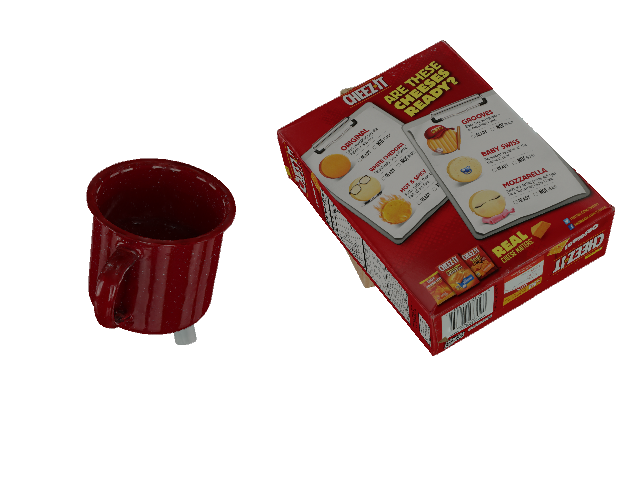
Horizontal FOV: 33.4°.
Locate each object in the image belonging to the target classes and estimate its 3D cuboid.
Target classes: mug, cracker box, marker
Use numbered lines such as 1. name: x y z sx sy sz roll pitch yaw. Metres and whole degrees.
1. mug: -0.110 0.012 0.677 0.093 0.082 0.117 19 36 8
2. cracker box: 0.092 -0.037 0.826 0.164 0.214 0.072 -30 -33 -13
3. marker: -0.126 0.031 0.920 0.020 0.121 0.020 -8 13 2

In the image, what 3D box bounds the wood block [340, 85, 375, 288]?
1. wood block: 0.075 -0.059 1.116 0.090 0.206 0.091 -13 47 -12
